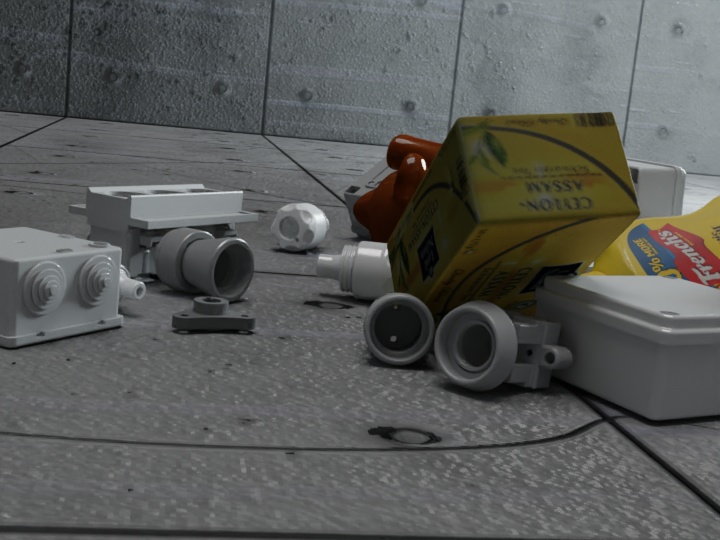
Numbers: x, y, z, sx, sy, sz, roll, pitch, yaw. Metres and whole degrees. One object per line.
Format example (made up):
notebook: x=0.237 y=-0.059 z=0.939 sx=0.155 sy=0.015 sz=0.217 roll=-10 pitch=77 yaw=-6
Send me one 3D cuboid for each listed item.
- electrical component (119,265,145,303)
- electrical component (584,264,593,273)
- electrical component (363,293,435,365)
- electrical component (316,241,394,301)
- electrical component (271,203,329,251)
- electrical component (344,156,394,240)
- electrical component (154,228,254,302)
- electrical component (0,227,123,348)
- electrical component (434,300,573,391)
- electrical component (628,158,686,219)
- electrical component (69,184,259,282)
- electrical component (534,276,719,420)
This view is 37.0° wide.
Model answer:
electrical component: x=-0.162 y=0.007 z=0.675 sx=0.061 sy=0.035 sz=0.035 roll=14 pitch=12 yaw=28
electrical component: x=0.164 y=0.013 z=0.807 sx=0.081 sy=0.042 sz=0.064 roll=15 pitch=12 yaw=41
electrical component: x=0.021 y=0.032 z=0.625 sx=0.040 sy=0.040 sz=0.046 roll=5 pitch=4 yaw=-2
electrical component: x=0.000 y=0.000 z=0.784 sx=0.062 sy=0.043 sz=0.043 roll=6 pitch=10 yaw=11
electrical component: x=-0.050 y=-0.040 z=0.987 sx=0.043 sy=0.043 sz=0.062 roll=10 pitch=10 yaw=25
electrical component: x=0.059 y=-0.075 z=1.091 sx=0.109 sy=0.056 sz=0.109 roll=13 pitch=41 yaw=37
electrical component: x=-0.108 y=-0.004 z=0.740 sx=0.055 sy=0.045 sz=0.045 roll=12 pitch=12 yaw=35
electrical component: x=-0.196 y=0.006 z=0.616 sx=0.100 sy=0.048 sz=0.100 roll=11 pitch=11 yaw=29
electrical component: x=0.073 y=0.041 z=0.583 sx=0.066 sy=0.048 sz=0.055 roll=14 pitch=5 yaw=39
electrical component: x=0.257 y=-0.052 z=1.046 sx=0.056 sy=0.108 sz=0.109 roll=-1 pitch=12 yaw=-22
electrical component: x=-0.146 y=-0.030 z=0.810 sx=0.079 sy=0.063 sz=0.121 roll=12 pitch=11 yaw=32
electrical component: x=0.170 y=0.041 z=0.606 sx=0.109 sy=0.056 sz=0.109 roll=0 pitch=11 yaw=-30
